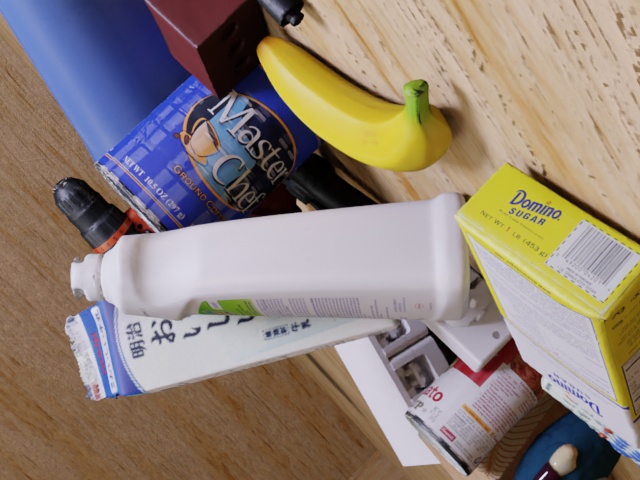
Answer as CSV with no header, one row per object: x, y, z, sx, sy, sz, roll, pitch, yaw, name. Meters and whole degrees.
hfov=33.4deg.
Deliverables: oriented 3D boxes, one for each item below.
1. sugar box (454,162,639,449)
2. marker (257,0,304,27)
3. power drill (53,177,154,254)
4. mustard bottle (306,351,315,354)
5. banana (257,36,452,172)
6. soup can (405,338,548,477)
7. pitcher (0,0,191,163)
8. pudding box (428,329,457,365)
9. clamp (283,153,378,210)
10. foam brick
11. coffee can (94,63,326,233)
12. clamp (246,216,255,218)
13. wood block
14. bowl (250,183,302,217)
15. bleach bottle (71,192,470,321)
0.136,0.040,0.562,0.093,0.048,0.176,40,173,35,sugar box
-0.054,-0.164,0.605,0.121,0.020,0.020,45,172,10,marker
-0.166,-0.044,1.148,0.184,0.187,0.057,48,173,-22,power drill
-0.021,0.064,1.265,0.058,0.096,0.191,43,171,29,mustard bottle
0.022,-0.076,0.608,0.198,0.037,0.069,29,143,58,banana
0.122,0.118,0.800,0.068,0.102,0.068,45,172,7,soup can
-0.166,-0.170,0.806,0.149,0.145,0.242,24,158,29,pitcher
0.126,0.129,1.055,0.090,0.039,0.113,34,163,50,pudding box
-0.003,-0.043,0.866,0.171,0.039,0.120,41,166,7,clamp
-0.070,-0.139,0.691,0.051,0.053,0.078,44,172,17,foam brick
-0.075,-0.064,0.765,0.103,0.140,0.103,45,172,8,coffee can
-0.006,0.001,0.968,0.210,0.036,0.164,24,-166,19,clamp
0.181,0.201,0.916,0.090,0.090,0.206,23,157,46,wood block
-0.086,-0.068,0.952,0.162,0.055,0.162,16,-169,-3,bowl
-0.034,0.017,0.673,0.102,0.251,0.068,71,-163,-70,bleach bottle
